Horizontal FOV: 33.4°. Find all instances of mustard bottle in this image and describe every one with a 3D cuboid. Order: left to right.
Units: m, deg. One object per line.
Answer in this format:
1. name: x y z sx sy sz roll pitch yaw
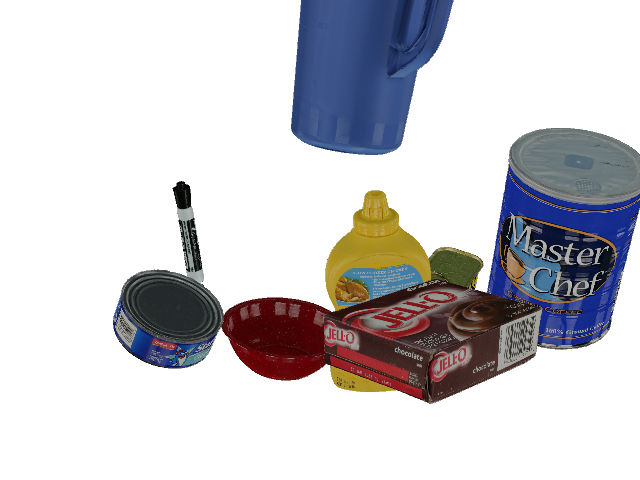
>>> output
1. mustard bottle: 0.053 0.045 0.979 0.096 0.192 0.058 -4 26 -1

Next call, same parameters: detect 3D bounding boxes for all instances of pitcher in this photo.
1. pitcher: 0.047 -0.204 0.983 0.145 0.243 0.149 9 16 4

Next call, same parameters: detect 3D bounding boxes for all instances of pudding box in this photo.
1. pudding box: 0.071 0.060 0.674 0.113 0.039 0.090 -12 20 -43

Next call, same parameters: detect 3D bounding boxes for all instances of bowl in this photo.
1. bowl: -0.048 0.132 1.363 0.162 0.055 0.162 5 23 -2

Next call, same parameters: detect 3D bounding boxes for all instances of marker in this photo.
1. marker: -0.146 -0.009 1.181 0.020 0.121 0.020 -5 27 2

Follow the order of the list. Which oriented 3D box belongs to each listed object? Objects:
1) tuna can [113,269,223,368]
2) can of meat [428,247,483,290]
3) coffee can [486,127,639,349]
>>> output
1. tuna can: -0.125 0.064 0.871 0.086 0.034 0.086 17 33 -12
2. can of meat: 0.137 0.069 1.187 0.057 0.084 0.102 18 31 19
3. coffee can: 0.188 -0.002 0.826 0.103 0.140 0.103 2 34 -2
